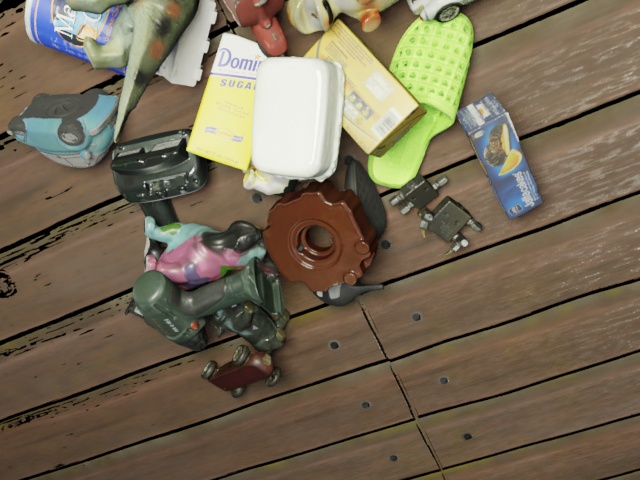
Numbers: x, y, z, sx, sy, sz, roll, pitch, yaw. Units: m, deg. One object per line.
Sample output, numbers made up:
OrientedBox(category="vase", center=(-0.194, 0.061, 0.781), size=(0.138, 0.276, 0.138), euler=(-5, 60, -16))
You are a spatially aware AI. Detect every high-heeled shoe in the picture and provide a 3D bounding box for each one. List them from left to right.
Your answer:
OrientedBox(category="high-heeled shoe", center=(0.033, -0.006, 0.909), size=(0.145, 0.086, 0.248), euler=(-2, 101, 36))

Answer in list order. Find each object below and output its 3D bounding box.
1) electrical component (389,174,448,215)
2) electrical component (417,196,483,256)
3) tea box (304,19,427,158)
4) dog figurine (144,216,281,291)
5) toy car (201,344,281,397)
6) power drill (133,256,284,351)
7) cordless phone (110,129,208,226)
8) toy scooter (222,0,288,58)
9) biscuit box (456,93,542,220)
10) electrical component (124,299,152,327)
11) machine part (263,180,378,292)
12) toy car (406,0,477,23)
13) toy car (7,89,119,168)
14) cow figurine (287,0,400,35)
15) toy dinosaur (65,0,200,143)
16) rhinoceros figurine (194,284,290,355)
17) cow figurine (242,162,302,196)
OrientedBox(category="electrical component", center=(0.159, -0.079, 0.863), size=(0.094, 0.021, 0.063), euler=(-36, 144, 17))
OrientedBox(category="electrical component", center=(0.212, -0.024, 0.894), size=(0.102, 0.045, 0.078), euler=(40, 112, -17))
OrientedBox(category="tea box", center=(0.056, -0.208, 0.750), size=(0.098, 0.068, 0.170), euler=(-42, 78, 19))
OrientedBox(category="dog figurine", center=(-0.180, 0.035, 0.893), size=(0.219, 0.108, 0.191), euler=(2, 144, -16))
OrientedBox(category="toy car", center=(-0.150, 0.244, 1.005), size=(0.089, 0.053, 0.202), euler=(34, 143, -18))
OrientedBox(category="power drill", center=(-0.165, 0.104, 0.846), size=(0.207, 0.086, 0.231), euler=(-12, 147, 14))
OrientedBox(category="cordless phone", center=(-0.240, -0.077, 0.866), size=(0.147, 0.089, 0.184), euler=(-11, 127, 6))
OrientedBox(category="toy scooter", center=(-0.094, -0.323, 0.678), size=(0.075, 0.135, 0.183), euler=(-29, 97, 1))
OrientedBox(category="biscuit box", center=(0.273, -0.119, 0.805), size=(0.059, 0.063, 0.202), euler=(-29, 131, 16))
OrientedBox(category="electrical component", center=(-0.282, 0.121, 0.972), size=(0.119, 0.048, 0.074), euler=(24, 115, -12))
OrientedBox(category="machine part", center=(-0.002, -0.003, 0.832), size=(0.180, 0.056, 0.179), euler=(8, 117, 16))
OrientedBox(category="toy car", center=(0.210, -0.355, 0.704), size=(0.202, 0.056, 0.073), euler=(-23, 73, 11))
OrientedBox(category="toy car", center=(-0.371, -0.157, 0.804), size=(0.162, 0.109, 0.102), euler=(-1, 135, 10))
OrientedBox(category="cow figurine", center=(0.045, -0.329, 0.684), size=(0.195, 0.127, 0.085), euler=(-30, 147, 0))
OrientedBox(category="toy dinosaur", center=(-0.211, -0.333, 0.642), size=(0.192, 0.131, 0.404), euler=(-15, 99, -8))
OrientedBox(category="rhinoceros figurine", center=(-0.144, 0.135, 0.969), size=(0.190, 0.073, 0.112), euler=(38, 122, -19))
OrientedBox(category="cow figurine", center=(-0.046, -0.143, 0.822), size=(0.098, 0.068, 0.167), euler=(20, 120, -27))
